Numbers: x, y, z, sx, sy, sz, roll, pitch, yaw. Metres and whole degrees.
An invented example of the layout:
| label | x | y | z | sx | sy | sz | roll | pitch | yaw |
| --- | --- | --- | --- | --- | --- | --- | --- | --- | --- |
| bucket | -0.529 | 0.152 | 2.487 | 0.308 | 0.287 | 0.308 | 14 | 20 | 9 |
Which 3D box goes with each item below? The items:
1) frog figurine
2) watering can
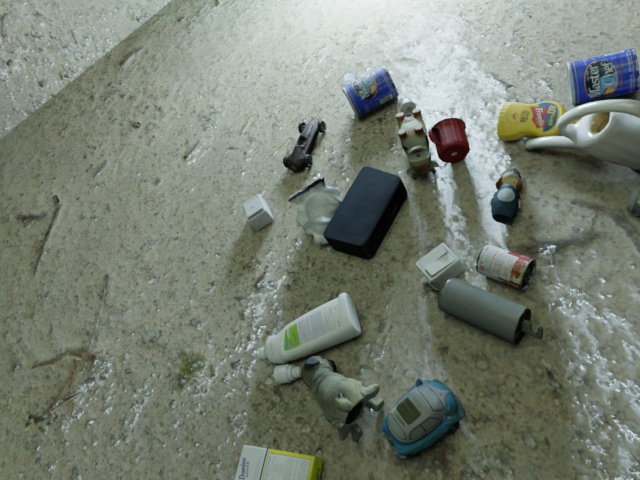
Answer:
| label | x | y | z | sx | sy | sz | roll | pitch | yaw |
| --- | --- | --- | --- | --- | --- | --- | --- | --- | --- |
| frog figurine | 0.004 | -0.069 | 1.376 | 0.137 | 0.160 | 0.122 | -27 | -6 | -1 |
| watering can | 0.603 | -0.215 | 1.095 | 0.224 | 0.104 | 0.346 | 21 | -5 | -3 |
